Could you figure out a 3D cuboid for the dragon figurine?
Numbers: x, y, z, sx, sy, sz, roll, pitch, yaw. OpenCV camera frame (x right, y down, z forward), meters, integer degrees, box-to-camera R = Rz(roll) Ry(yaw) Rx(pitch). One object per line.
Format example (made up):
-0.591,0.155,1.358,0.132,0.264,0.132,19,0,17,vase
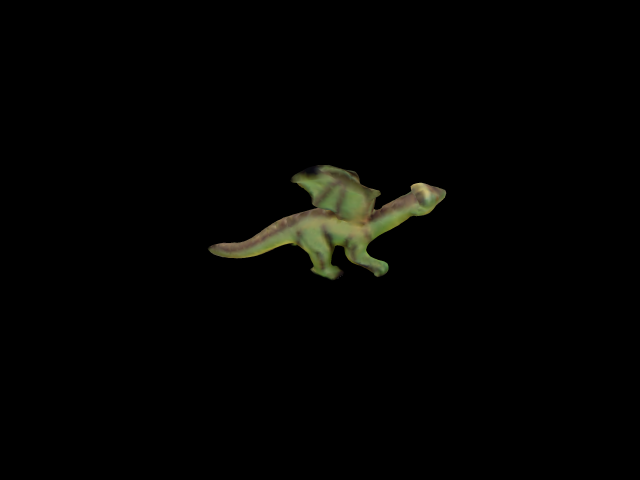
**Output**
0.003,-0.043,0.850,0.410,0.125,0.237,-3,-39,-2,dragon figurine
